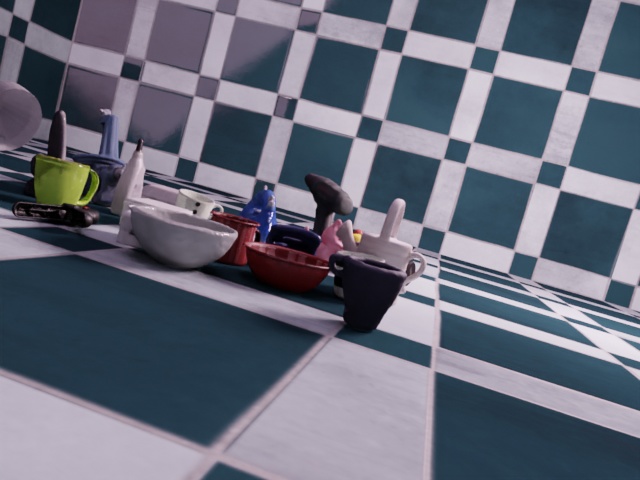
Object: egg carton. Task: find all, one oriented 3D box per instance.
[{"bbox_3d":[-0.384,-0.096,1.467,0.150,0.069,0.107,16,5,8],"label":"egg carton"}]

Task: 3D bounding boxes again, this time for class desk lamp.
[{"bbox_3d":[-0.627,-0.200,1.045,0.202,0.213,0.118,18,6,23],"label":"desk lamp"}]

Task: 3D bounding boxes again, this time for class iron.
[{"bbox_3d":[-0.139,-0.062,1.434,0.119,0.141,0.258,14,5,-15],"label":"iron"}]

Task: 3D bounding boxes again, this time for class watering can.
[{"bbox_3d":[0.114,0.014,1.076,0.173,0.194,0.101,15,5,-5],"label":"watering can"}]

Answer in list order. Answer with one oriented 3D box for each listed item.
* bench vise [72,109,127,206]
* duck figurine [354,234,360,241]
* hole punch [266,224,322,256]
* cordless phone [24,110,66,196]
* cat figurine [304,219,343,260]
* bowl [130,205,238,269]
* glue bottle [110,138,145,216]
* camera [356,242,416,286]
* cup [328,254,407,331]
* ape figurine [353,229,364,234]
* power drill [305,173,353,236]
[{"bbox_3d":[-0.495,-0.195,1.361,0.206,0.220,0.122,18,6,26],"label":"bench vise"},{"bbox_3d":[0.082,0.025,1.474,0.105,0.086,0.077,13,6,-25],"label":"duck figurine"},{"bbox_3d":[-0.060,0.013,1.140,0.109,0.091,0.101,15,5,-9],"label":"hole punch"},{"bbox_3d":[-0.559,-0.182,1.216,0.094,0.185,0.147,12,6,-30],"label":"cordless phone"},{"bbox_3d":[0.012,0.005,1.301,0.128,0.118,0.067,13,6,-27],"label":"cat figurine"},{"bbox_3d":[-0.216,0.001,0.888,0.167,0.075,0.167,15,5,-1],"label":"bowl"},{"bbox_3d":[-0.409,-0.137,1.251,0.037,0.173,0.078,16,5,4],"label":"glue bottle"},{"bbox_3d":[0.144,0.049,1.319,0.136,0.101,0.144,19,6,30],"label":"camera"},{"bbox_3d":[0.055,0.074,0.809,0.117,0.095,0.092,18,6,25],"label":"cup"},{"bbox_3d":[0.101,0.016,1.598,0.076,0.092,0.077,11,7,-42],"label":"ape figurine"},{"bbox_3d":[-0.001,-0.073,1.599,0.076,0.208,0.228,12,6,-36],"label":"power drill"}]
